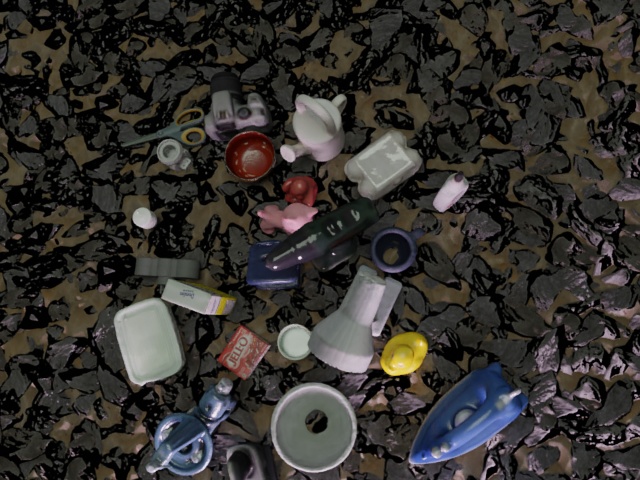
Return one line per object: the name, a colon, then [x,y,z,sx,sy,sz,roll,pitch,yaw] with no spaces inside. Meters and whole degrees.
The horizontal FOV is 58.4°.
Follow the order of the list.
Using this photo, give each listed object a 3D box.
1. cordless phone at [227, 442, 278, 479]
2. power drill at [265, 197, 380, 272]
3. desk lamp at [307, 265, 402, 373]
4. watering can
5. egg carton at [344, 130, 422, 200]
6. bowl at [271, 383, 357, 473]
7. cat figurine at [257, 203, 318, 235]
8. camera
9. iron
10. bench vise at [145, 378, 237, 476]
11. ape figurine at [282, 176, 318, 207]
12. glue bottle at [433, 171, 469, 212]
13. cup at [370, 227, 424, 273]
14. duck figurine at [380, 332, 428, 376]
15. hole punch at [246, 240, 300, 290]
cordless phone: [-0.139,0.460,1.065,0.094,0.185,0.147,-19,79,2]
power drill: [0.010,0.004,1.118,0.229,0.208,0.075,-33,78,-1]
desk lamp: [0.071,0.142,1.086,0.117,0.213,0.203,24,83,9]
watering can: [-0.008,-0.230,1.168,0.100,0.194,0.173,19,82,9]
egg carton: [0.133,-0.156,1.205,0.150,0.069,0.107,-37,79,-2]
bowl: [-0.009,0.363,1.126,0.167,0.075,0.167,-1,80,5]
cat figurine: [-0.067,-0.045,1.180,0.127,0.118,0.067,9,81,7]
camera: [-0.186,-0.299,1.244,0.143,0.101,0.137,-9,79,4]
iron: [0.270,0.346,1.068,0.258,0.141,0.118,-40,79,-2]
bench vise: [-0.251,0.351,1.077,0.121,0.220,0.207,16,82,8]
ape figurine: [-0.041,-0.105,1.201,0.076,0.092,0.078,-33,79,-1]
glue bottle: [0.264,-0.105,1.131,0.037,0.173,0.078,44,87,11]
cup: [0.158,0.017,1.160,0.118,0.095,0.091,-35,79,-1]
duck figurine: [0.167,0.224,1.127,0.104,0.086,0.077,-37,79,-1]
hole punch: [-0.098,0.049,1.180,0.108,0.091,0.101,-4,80,5]
